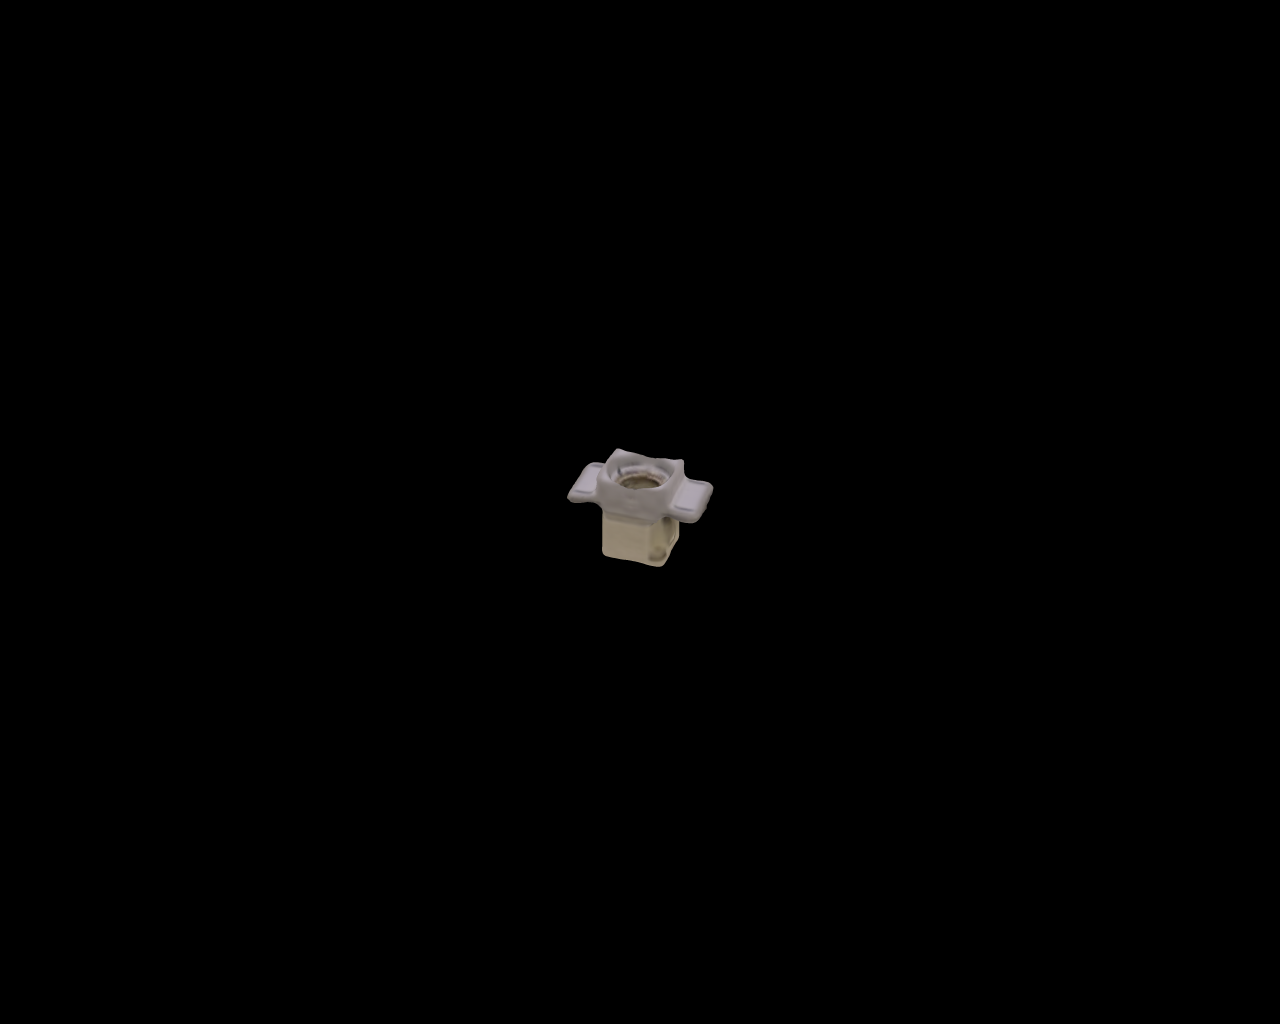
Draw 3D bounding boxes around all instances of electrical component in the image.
[{"bbox_3d":[0.001,-0.003,0.650,0.081,0.063,0.042,11,36,16],"label":"electrical component"}]
